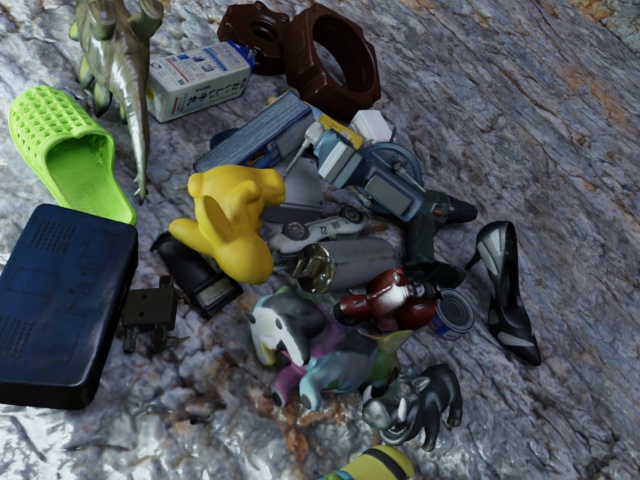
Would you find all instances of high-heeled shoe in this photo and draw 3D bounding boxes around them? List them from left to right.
[{"bbox_3d":[0.349,0.088,0.947,0.086,0.145,0.249,-17,65,-36],"label":"high-heeled shoe"}]

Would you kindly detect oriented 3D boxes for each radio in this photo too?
[{"bbox_3d":[-0.300,0.073,0.625,0.131,0.073,0.230,12,53,-10],"label":"radio"}]

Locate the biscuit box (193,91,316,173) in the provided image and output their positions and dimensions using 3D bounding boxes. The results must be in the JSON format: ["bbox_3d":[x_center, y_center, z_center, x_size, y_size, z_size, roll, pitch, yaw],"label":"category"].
[{"bbox_3d":[-0.101,-0.146,0.849,0.203,0.059,0.063,-38,59,-10],"label":"biscuit box"}]

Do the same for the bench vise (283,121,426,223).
[{"bbox_3d":[0.078,-0.122,0.895,0.224,0.128,0.240,26,22,4],"label":"bench vise"}]

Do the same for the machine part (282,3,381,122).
[{"bbox_3d":[0.024,-0.353,1.087,0.201,0.087,0.201,10,66,-39],"label":"machine part"}]

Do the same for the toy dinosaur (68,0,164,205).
[{"bbox_3d":[-0.308,-0.290,0.813,0.105,0.198,0.471,-5,68,-31],"label":"toy dinosaur"}]

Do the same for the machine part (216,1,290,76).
[{"bbox_3d":[-0.121,-0.417,1.110,0.179,0.056,0.179,14,53,-20],"label":"machine part"}]

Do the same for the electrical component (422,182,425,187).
[{"bbox_3d":[0.169,-0.108,1.071,0.063,0.021,0.094,46,47,7],"label":"electrical component"}]

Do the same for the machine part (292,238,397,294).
[{"bbox_3d":[0.043,0.038,0.829,0.243,0.079,0.079,-6,60,-51],"label":"machine part"}]

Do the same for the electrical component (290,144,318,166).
[{"bbox_3d":[-0.007,-0.146,0.966,0.119,0.075,0.048,35,47,-7],"label":"electrical component"}]

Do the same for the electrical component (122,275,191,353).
[{"bbox_3d":[-0.210,0.097,0.694,0.078,0.045,0.102,-9,55,-2],"label":"electrical component"}]

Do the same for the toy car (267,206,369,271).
[{"bbox_3d":[-0.002,-0.003,0.862,0.202,0.073,0.056,-16,65,-37],"label":"toy car"}]

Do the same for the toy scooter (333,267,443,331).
[{"bbox_3d":[0.121,0.089,0.824,0.184,0.135,0.075,3,55,-29],"label":"toy scooter"}]

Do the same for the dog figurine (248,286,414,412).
[{"bbox_3d":[0.027,0.142,0.747,0.219,0.108,0.191,-13,82,-41],"label":"dog figurine"}]

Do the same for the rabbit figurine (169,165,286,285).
[{"bbox_3d":[-0.116,-0.020,0.748,0.162,0.122,0.173,16,48,-47],"label":"rabbit figurine"}]

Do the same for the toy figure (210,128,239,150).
[{"bbox_3d":[-0.119,-0.173,0.932,0.154,0.058,0.064,-24,85,-44],"label":"toy figure"}]

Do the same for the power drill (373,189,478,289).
[{"bbox_3d":[0.210,-0.011,0.986,0.232,0.086,0.207,14,55,-18],"label":"power drill"}]

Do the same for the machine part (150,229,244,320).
[{"bbox_3d":[-0.176,0.041,0.757,0.139,0.039,0.084,46,56,5],"label":"machine part"}]

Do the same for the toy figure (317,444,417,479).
[{"bbox_3d":[0.042,0.311,0.654,0.180,0.082,0.089,-7,63,-31],"label":"toy figure"}]

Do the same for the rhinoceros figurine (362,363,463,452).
[{"bbox_3d":[0.131,0.222,0.731,0.073,0.112,0.190,14,14,42],"label":"rhinoceros figurine"}]
